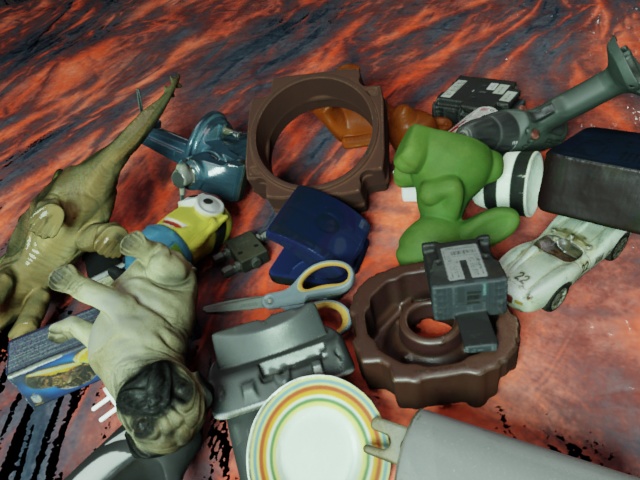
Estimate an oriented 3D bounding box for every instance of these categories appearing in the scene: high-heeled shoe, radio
[{"bbox_3d":[-0.224,0.220,0.473,0.249,0.086,0.145,-15,36,-12],"label":"high-heeled shoe"},{"bbox_3d":[0.359,-0.081,0.651,0.131,0.073,0.229,17,26,32],"label":"radio"}]

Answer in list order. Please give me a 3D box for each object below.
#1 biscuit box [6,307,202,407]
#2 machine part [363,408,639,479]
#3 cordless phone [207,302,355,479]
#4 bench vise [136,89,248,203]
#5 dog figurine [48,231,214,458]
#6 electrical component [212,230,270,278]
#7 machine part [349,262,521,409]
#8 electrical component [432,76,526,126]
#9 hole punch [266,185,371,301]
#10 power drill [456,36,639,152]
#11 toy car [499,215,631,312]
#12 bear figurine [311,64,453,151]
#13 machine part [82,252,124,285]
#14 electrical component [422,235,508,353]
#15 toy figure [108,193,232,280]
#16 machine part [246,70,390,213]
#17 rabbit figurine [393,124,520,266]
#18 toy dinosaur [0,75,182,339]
[{"bbox_3d":[-0.243,0.114,0.619,0.203,0.059,0.063,-22,39,-13],"label":"biscuit box"},{"bbox_3d":[0.148,0.193,0.415,0.243,0.079,0.079,12,44,25],"label":"machine part"},{"bbox_3d":[-0.025,0.164,0.508,0.147,0.088,0.184,-17,51,-10],"label":"cordless phone"},{"bbox_3d":[-0.208,-0.141,0.859,0.241,0.128,0.224,24,40,13],"label":"bench vise"},{"bbox_3d":[-0.144,0.097,0.515,0.191,0.121,0.172,38,50,22],"label":"dog figurine"},{"bbox_3d":[-0.098,0.017,0.733,0.094,0.021,0.063,-26,42,-20],"label":"electrical component"},{"bbox_3d":[0.116,0.094,0.561,0.179,0.055,0.179,-8,38,6],"label":"machine part"},{"bbox_3d":[0.274,-0.226,0.913,0.134,0.058,0.115,21,51,33],"label":"electrical component"},{"bbox_3d":[-0.001,-0.002,0.684,0.116,0.092,0.142,10,40,19],"label":"hole punch"},{"bbox_3d":[0.317,-0.175,0.721,0.232,0.207,0.086,-8,68,-46],"label":"power drill"},{"bbox_3d":[0.279,0.015,0.617,0.202,0.056,0.074,-31,43,-23],"label":"toy car"},{"bbox_3d":[0.102,-0.196,0.867,0.196,0.131,0.120,22,67,40],"label":"bear figurine"},{"bbox_3d":[-0.297,0.038,0.745,0.084,0.039,0.139,-34,45,-16],"label":"machine part"},{"bbox_3d":[0.143,0.050,0.526,0.075,0.047,0.119,-6,36,10],"label":"electrical component"},{"bbox_3d":[-0.192,0.007,0.713,0.082,0.089,0.180,33,53,8],"label":"toy figure"},{"bbox_3d":[-0.002,-0.140,0.781,0.201,0.087,0.201,-3,70,12],"label":"machine part"},{"bbox_3d":[0.154,-0.034,0.667,0.159,0.121,0.170,15,83,0],"label":"rabbit figurine"},{"bbox_3d":[-0.324,-0.031,0.694,0.471,0.105,0.199,-47,34,-2],"label":"toy dinosaur"}]
